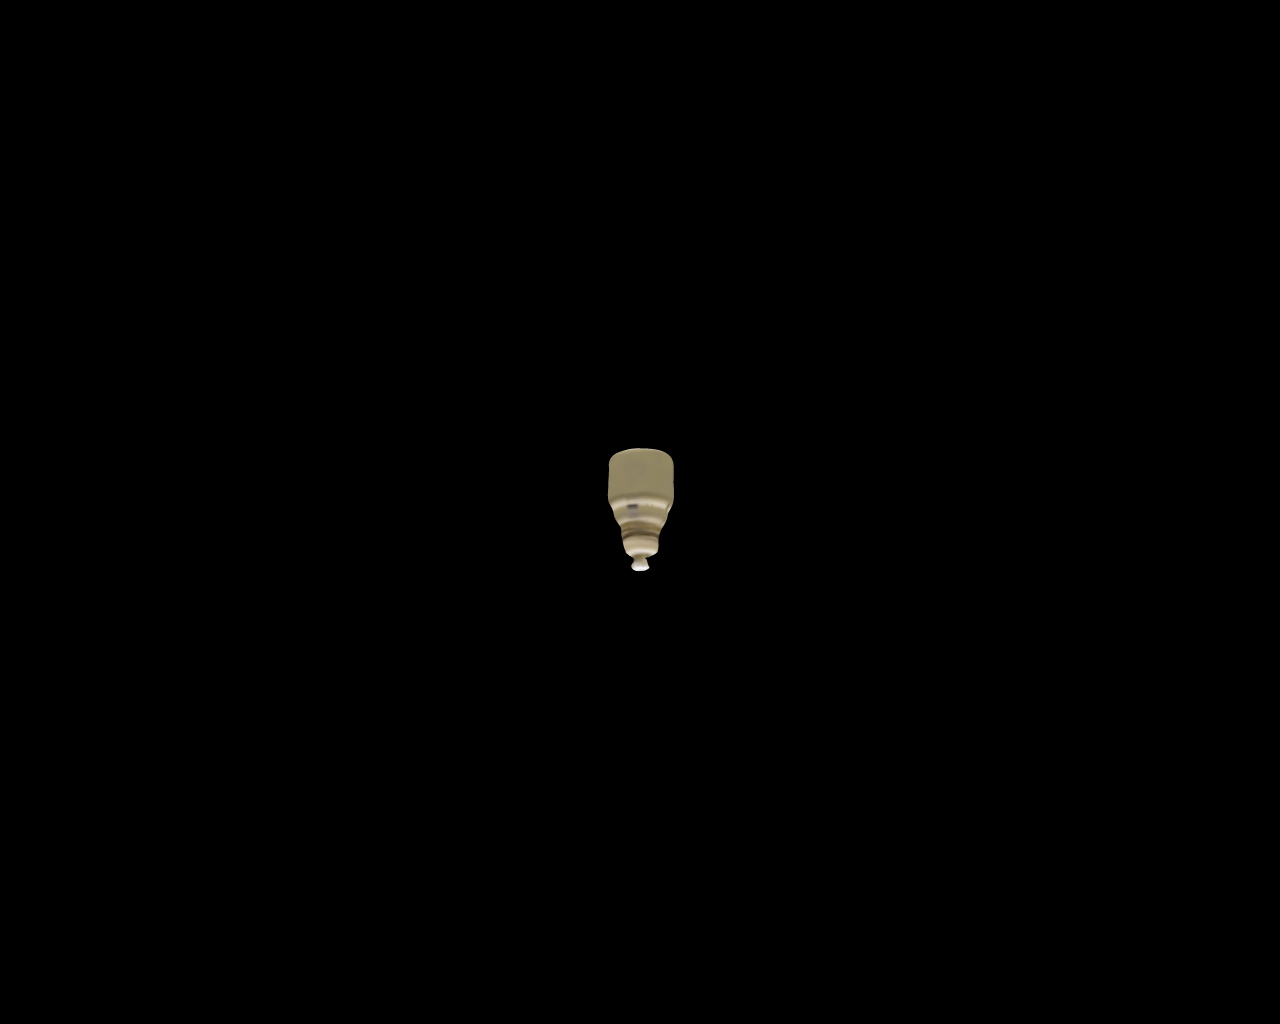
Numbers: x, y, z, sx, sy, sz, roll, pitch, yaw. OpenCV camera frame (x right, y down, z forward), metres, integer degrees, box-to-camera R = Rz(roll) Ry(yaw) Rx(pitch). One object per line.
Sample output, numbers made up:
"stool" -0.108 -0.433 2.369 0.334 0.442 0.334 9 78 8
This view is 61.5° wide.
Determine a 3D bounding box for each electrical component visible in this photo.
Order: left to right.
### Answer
"electrical component" 0.001 -0.003 0.650 0.040 0.078 0.040 0 -15 0
